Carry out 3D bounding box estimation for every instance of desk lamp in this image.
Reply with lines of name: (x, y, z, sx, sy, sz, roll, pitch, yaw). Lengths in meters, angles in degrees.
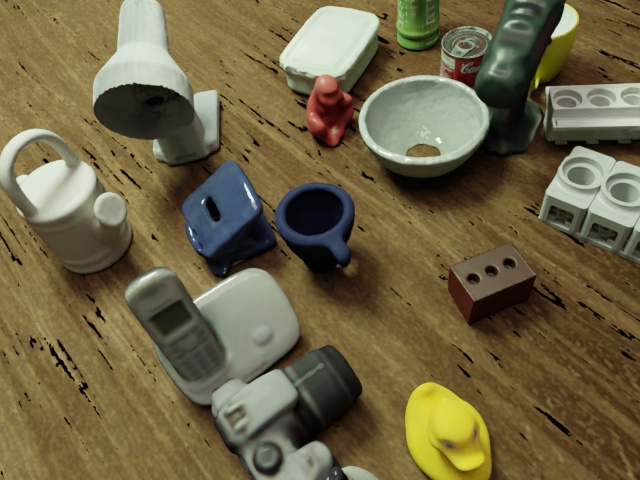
desk lamp: (-0.217, -0.200, 0.778, 0.118, 0.214, 0.203, -9, 53, 3)

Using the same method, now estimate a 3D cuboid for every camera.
camera: (-0.020, 0.170, 0.547, 0.137, 0.101, 0.142, -34, 56, -15)

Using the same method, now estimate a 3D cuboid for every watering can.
watering can: (-0.306, -0.051, 0.696, 0.172, 0.194, 0.101, -1, 54, 9)

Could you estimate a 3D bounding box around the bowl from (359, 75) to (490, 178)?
bowl: (0.136, -0.138, 0.762, 0.167, 0.075, 0.167, -4, 54, 6)

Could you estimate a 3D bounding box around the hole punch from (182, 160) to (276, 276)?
hole punch: (-0.120, -0.028, 0.714, 0.101, 0.091, 0.108, -27, 55, -10)

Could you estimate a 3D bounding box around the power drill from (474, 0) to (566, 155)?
power drill: (0.253, -0.223, 0.722, 0.075, 0.209, 0.230, 19, 59, 21)

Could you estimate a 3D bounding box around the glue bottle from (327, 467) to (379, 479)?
glue bottle: (0.021, 0.214, 0.464, 0.037, 0.173, 0.078, 19, 59, 22)

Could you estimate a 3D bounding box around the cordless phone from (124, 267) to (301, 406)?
cordless phone: (-0.105, 0.074, 0.579, 0.148, 0.185, 0.094, -36, 57, -16)

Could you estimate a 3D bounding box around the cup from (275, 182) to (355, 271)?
cup: (0.006, 0.002, 0.669, 0.092, 0.095, 0.117, -28, 55, -11)

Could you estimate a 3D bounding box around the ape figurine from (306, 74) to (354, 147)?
ape figurine: (0.011, -0.192, 0.811, 0.078, 0.092, 0.076, -26, 54, -10)

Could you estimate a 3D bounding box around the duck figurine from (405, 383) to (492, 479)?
duck figurine: (0.119, 0.174, 0.531, 0.077, 0.086, 0.104, -22, 54, -7)
